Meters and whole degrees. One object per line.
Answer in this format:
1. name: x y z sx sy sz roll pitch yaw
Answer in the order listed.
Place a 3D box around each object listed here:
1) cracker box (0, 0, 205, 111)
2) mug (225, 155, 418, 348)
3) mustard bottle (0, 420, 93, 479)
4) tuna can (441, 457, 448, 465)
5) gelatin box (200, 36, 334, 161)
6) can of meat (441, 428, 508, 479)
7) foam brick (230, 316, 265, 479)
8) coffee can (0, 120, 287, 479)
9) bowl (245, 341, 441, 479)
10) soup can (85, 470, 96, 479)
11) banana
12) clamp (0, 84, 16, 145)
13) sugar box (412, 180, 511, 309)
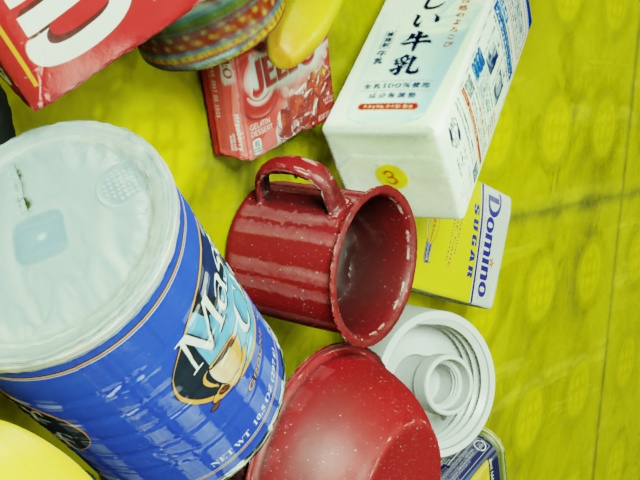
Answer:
1. cracker box: -0.059 -0.171 0.368 0.213 0.072 0.164 -38 138 -11
2. mug: -0.004 0.001 0.614 0.093 0.082 0.117 -54 139 -34
3. mustard bottle: -0.121 0.106 0.368 0.058 0.192 0.096 -21 116 -52
4. tuna can: 0.076 0.131 0.808 0.085 0.034 0.086 -19 113 -53
5. gelatin box: -0.028 -0.093 0.601 0.089 0.030 0.073 -34 124 -48
6. can of meat: 0.106 0.211 0.853 0.083 0.058 0.102 -37 126 -43
7. foam brick: -0.056 0.081 0.583 0.051 0.053 0.078 -42 130 -43
8. coffee can: -0.082 0.034 0.435 0.102 0.103 0.140 -64 153 -23
9. bowl: 0.024 0.142 0.613 0.161 0.055 0.162 -19 114 -53
10. soup can: -0.141 0.149 0.462 0.068 0.069 0.102 14 87 -56
11. banana: -0.007 -0.181 0.584 0.069 0.037 0.198 9 75 -46
12. clamp: -0.143 -0.023 0.444 0.120 0.039 0.171 -54 145 -44
13. sugar box: 0.084 -0.005 0.775 0.175 0.048 0.093 15 85 -55
